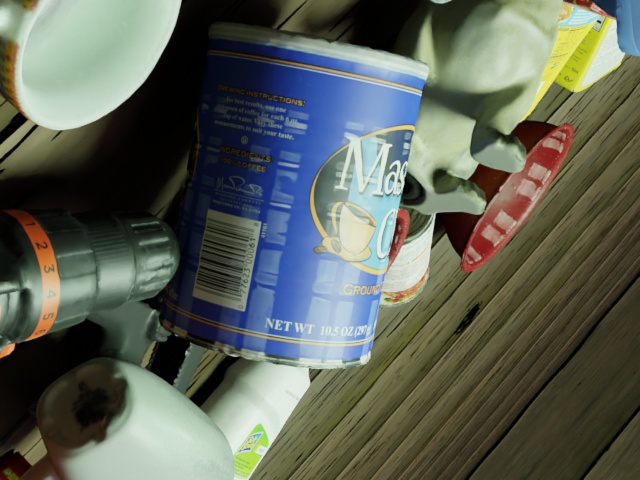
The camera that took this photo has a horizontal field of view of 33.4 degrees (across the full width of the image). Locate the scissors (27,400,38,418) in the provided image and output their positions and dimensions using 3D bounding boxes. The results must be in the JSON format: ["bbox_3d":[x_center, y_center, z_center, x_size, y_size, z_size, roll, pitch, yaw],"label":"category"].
[{"bbox_3d":[-0.125,0.111,0.675,0.096,0.016,0.202,-41,159,-21],"label":"scissors"}]

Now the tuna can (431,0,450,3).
[{"bbox_3d":[0.058,-0.146,0.451,0.086,0.034,0.086,-45,160,-21],"label":"tuna can"}]

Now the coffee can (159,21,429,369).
[{"bbox_3d":[-0.013,-0.022,0.498,0.102,0.103,0.140,-3,105,-64],"label":"coffee can"}]

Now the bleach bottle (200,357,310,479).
[{"bbox_3d":[-0.083,0.169,0.806,0.251,0.068,0.102,-52,161,-6],"label":"bleach bottle"}]

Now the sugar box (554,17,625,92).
[{"bbox_3d":[0.254,-0.216,0.901,0.093,0.048,0.176,-33,150,-42],"label":"sugar box"}]

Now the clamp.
[{"bbox_3d":[-0.098,0.036,0.577,0.164,0.036,0.210,-32,149,-40],"label":"clamp"}]

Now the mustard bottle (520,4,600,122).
[{"bbox_3d":[0.155,-0.161,0.718,0.096,0.058,0.192,-11,146,-40],"label":"mustard bottle"}]

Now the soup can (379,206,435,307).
[{"bbox_3d":[0.050,-0.002,0.791,0.068,0.068,0.102,-44,159,-19],"label":"soup can"}]

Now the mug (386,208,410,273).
[{"bbox_3d":[-0.004,0.001,0.654,0.093,0.081,0.117,-49,160,-9],"label":"mug"}]

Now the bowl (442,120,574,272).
[{"bbox_3d":[0.158,-0.051,0.961,0.162,0.055,0.162,-44,159,-22],"label":"bowl"}]

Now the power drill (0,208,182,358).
[{"bbox_3d":[-0.156,0.068,0.446,0.184,0.057,0.188,-9,133,-44],"label":"power drill"}]

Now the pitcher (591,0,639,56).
[{"bbox_3d":[0.159,-0.203,0.438,0.145,0.149,0.242,-23,144,2],"label":"pitcher"}]

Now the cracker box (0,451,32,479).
[{"bbox_3d":[-0.164,0.255,0.624,0.072,0.164,0.214,-32,153,-47],"label":"cracker box"}]

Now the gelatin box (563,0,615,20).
[{"bbox_3d":[0.173,-0.176,0.621,0.073,0.030,0.089,-111,-140,-70],"label":"gelatin box"}]
